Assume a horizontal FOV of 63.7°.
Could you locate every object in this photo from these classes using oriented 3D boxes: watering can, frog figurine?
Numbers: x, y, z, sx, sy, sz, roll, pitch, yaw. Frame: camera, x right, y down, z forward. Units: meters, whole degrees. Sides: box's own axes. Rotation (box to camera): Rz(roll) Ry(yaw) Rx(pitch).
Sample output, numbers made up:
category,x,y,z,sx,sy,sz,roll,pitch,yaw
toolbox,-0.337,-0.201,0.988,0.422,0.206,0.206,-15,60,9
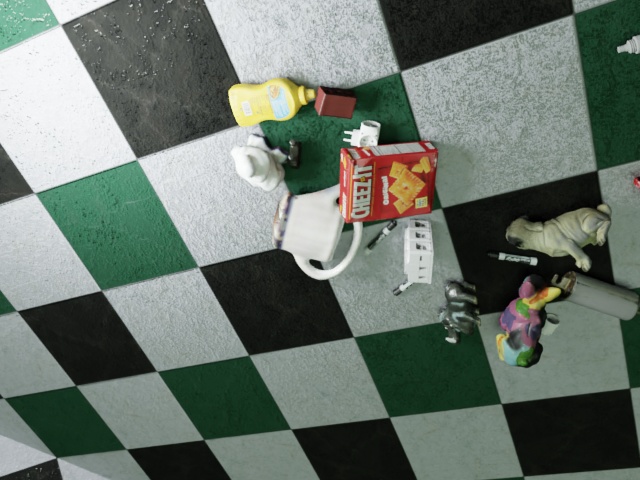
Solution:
category,x,y,z,sx,sy,sz,roll,pitch,yaw
watering can,0.004,-0.064,1.281,0.224,0.105,0.342,15,109,-1
frog figurine,-0.149,-0.168,1.206,0.121,0.163,0.136,-33,111,27
